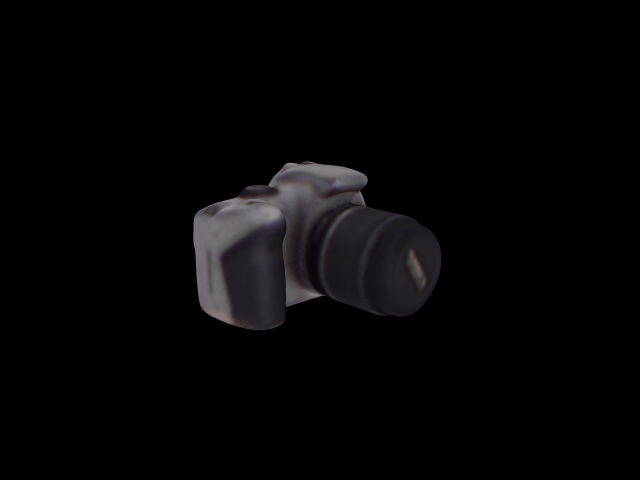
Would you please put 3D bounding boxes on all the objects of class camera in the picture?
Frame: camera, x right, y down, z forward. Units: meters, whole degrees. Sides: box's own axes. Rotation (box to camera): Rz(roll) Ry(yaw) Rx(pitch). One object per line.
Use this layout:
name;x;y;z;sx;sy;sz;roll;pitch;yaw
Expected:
camera;0.004;0.001;0.400;0.144;0.101;0.136;-13;20;-42
